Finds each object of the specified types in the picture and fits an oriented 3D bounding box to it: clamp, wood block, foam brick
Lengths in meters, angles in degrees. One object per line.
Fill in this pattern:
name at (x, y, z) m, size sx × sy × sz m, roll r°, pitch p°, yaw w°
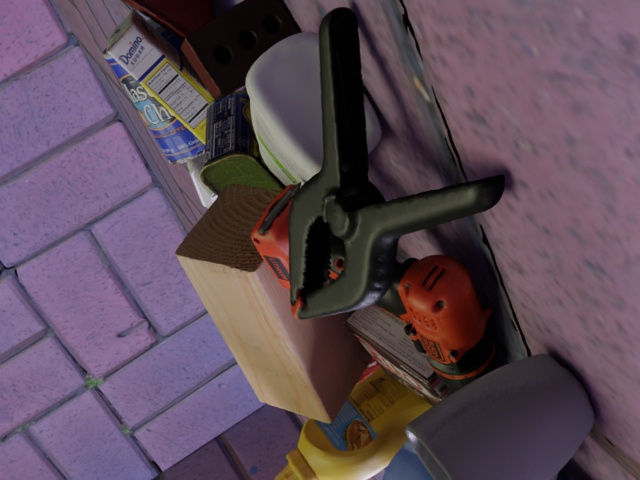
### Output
clamp at (0.020, -0.030, 0.679) m, size 0.165 × 0.036 × 0.210 m, roll 58°, pitch 141°, yaw 23°
wood block at (-0.034, 0.058, 0.950) m, size 0.090 × 0.090 × 0.206 m, roll 11°, pitch 142°, yaw 34°
foam brick at (-0.058, -0.147, 0.807) m, size 0.053 × 0.078 × 0.051 m, roll 57°, pitch 170°, yaw -7°

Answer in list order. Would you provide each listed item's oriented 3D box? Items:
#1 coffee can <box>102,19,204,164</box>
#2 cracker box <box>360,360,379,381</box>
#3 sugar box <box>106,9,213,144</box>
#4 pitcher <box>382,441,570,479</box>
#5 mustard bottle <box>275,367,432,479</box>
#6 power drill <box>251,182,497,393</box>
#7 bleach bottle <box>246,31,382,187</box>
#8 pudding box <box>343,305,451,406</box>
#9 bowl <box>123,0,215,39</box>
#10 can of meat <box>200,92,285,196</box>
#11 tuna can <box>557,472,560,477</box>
coffee can at (-0.158, -0.169, 1.168) m, size 0.140 × 0.102 × 0.103 m, roll 61°, pitch 170°, yaw -21°
cracker box at (0.003, 0.079, 1.255) m, size 0.164 × 0.072 × 0.214 m, roll 58°, pitch 172°, yaw -3°
sugar box at (-0.136, -0.150, 1.073) m, size 0.176 × 0.048 × 0.093 m, roll 41°, pitch -171°, yaw -20°
pitcher at (0.167, 0.245, 0.809) m, size 0.243 × 0.149 × 0.145 m, roll 43°, pitch 122°, yaw 48°
mustard bottle at (0.041, 0.175, 0.994) m, size 0.096 × 0.191 × 0.058 m, roll 45°, pitch 165°, yaw 56°
power drill at (0.047, 0.042, 0.804) m, size 0.188 × 0.057 × 0.184 m, roll 27°, pitch 159°, yaw 29°
bleach bottle at (-0.018, -0.087, 0.845) m, size 0.102 × 0.068 × 0.251 m, roll 54°, pitch 173°, yaw -3°
pudding box at (0.083, 0.105, 0.926) m, size 0.114 × 0.039 × 0.090 m, roll 30°, pitch 166°, yaw 43°
bowl at (-0.153, -0.234, 0.969) m, size 0.162 × 0.055 × 0.162 m, roll 32°, pitch -176°, yaw -3°
can of meat at (-0.065, -0.077, 0.998) m, size 0.102 × 0.058 × 0.084 m, roll 44°, pitch -146°, yaw -45°
tuna can at (0.132, 0.148, 0.769) m, size 0.086 × 0.086 × 0.033 m, roll 50°, pitch 170°, yaw 41°
